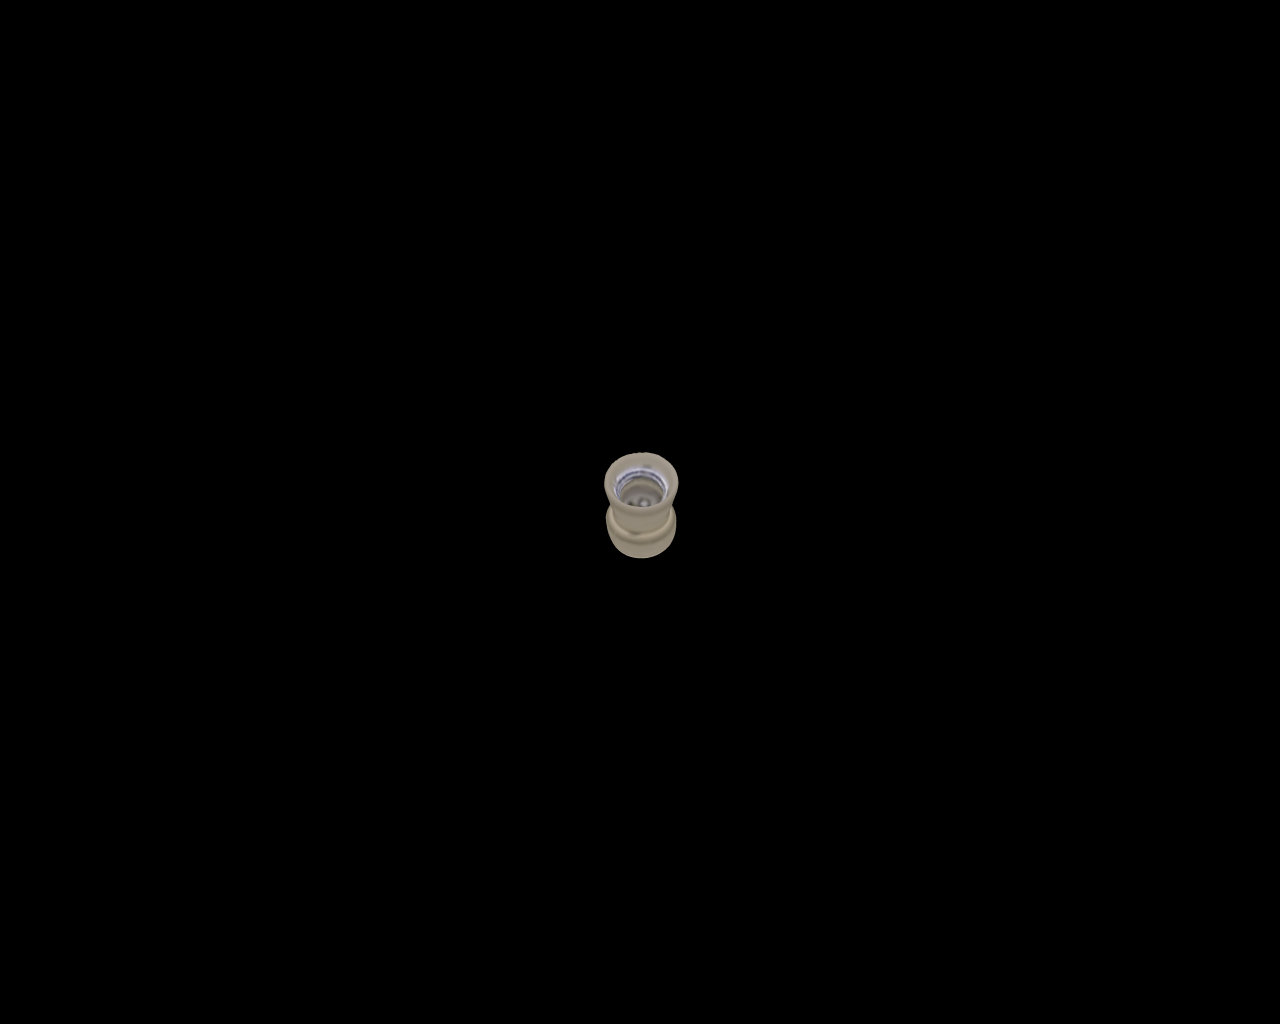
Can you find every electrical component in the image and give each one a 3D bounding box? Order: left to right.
[{"bbox_3d":[0.001,-0.003,0.650,0.045,0.045,0.055,0,-37,0],"label":"electrical component"}]
